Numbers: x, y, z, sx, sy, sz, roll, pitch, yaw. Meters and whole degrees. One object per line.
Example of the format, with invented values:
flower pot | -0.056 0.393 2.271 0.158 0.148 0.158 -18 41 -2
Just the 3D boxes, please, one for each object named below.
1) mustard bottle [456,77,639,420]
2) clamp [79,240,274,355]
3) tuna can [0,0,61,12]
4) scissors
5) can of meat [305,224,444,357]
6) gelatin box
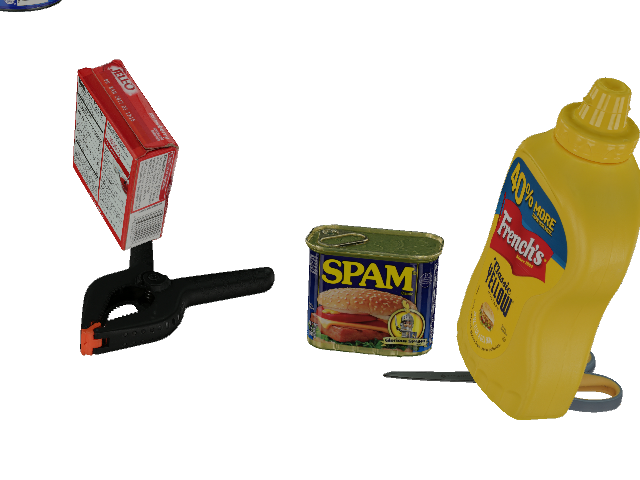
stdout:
mustard bottle | 0.127 0.000 0.577 0.058 0.192 0.096 0 38 -16
clamp | -0.166 0.043 1.024 0.165 0.036 0.209 26 36 25
tuna can | -0.245 -0.215 0.853 0.086 0.034 0.086 5 35 -4
scissors | 0.159 0.109 0.925 0.202 0.016 0.096 10 29 6
can of meat | 0.039 0.038 0.809 0.102 0.084 0.057 5 19 10
gelatin box | -0.117 -0.050 0.631 0.030 0.073 0.089 -21 -29 -29
